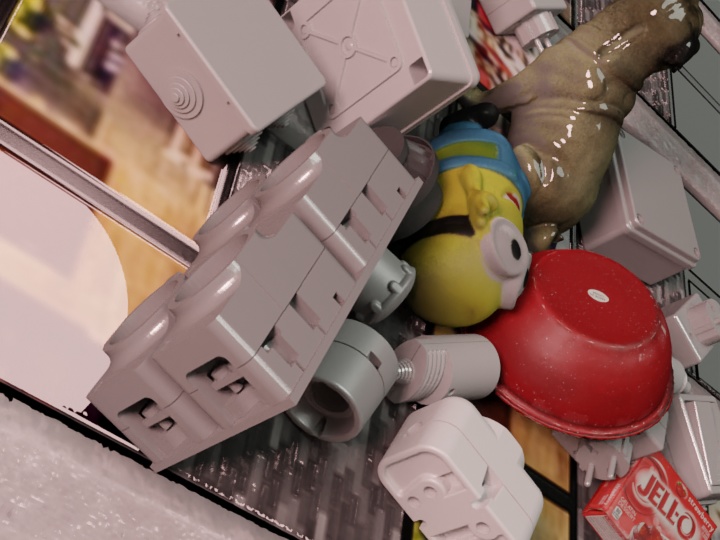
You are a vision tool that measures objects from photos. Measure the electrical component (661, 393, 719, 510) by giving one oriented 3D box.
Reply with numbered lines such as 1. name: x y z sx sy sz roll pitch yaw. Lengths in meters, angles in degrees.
1. electrical component: 0.260 0.148 0.845 0.062 0.061 0.096 9 60 -45

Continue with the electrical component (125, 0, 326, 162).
1. electrical component: -0.081 -0.123 0.648 0.099 0.048 0.099 54 38 -8

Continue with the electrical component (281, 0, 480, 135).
1. electrical component: 0.011 -0.147 0.717 0.056 0.109 0.108 -5 70 -47

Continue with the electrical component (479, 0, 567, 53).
1. electrical component: 0.157 -0.227 0.980 0.066 0.047 0.076 -18 81 -52

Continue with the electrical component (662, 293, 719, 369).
1. electrical component: 0.295 0.049 0.935 0.066 0.077 0.047 -27 88 -52

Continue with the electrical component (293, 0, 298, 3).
1. electrical component: -0.037 -0.228 0.762 0.089 0.050 0.055 -27 87 -52

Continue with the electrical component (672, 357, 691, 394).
1. electrical component: 0.257 0.090 0.902 0.061 0.035 0.035 28 48 -38

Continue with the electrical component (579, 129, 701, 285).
1. electrical component: 0.244 -0.056 0.962 0.109 0.056 0.108 23 51 -38

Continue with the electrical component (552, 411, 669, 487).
1. electrical component: 0.175 0.122 0.763 0.047 0.066 0.076 47 40 -17

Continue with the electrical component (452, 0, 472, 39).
1. electrical component: 0.041 -0.224 0.848 0.100 0.048 0.099 34 45 -29

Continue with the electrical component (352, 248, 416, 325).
1. electrical component: 0.000 0.000 0.665 0.062 0.048 0.048 43 40 -8

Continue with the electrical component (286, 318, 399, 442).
1. electrical component: -0.012 0.063 0.602 0.055 0.055 0.047 49 43 -14

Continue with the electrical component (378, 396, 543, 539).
1. electrical component: 0.063 0.127 0.645 0.095 0.054 0.059 52 39 -11

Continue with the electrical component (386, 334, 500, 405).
1. electrical component: 0.047 0.062 0.677 0.081 0.043 0.043 2 65 -47

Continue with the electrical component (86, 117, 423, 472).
1. electrical component: -0.051 0.004 0.554 0.060 0.105 0.186 48 39 -15
